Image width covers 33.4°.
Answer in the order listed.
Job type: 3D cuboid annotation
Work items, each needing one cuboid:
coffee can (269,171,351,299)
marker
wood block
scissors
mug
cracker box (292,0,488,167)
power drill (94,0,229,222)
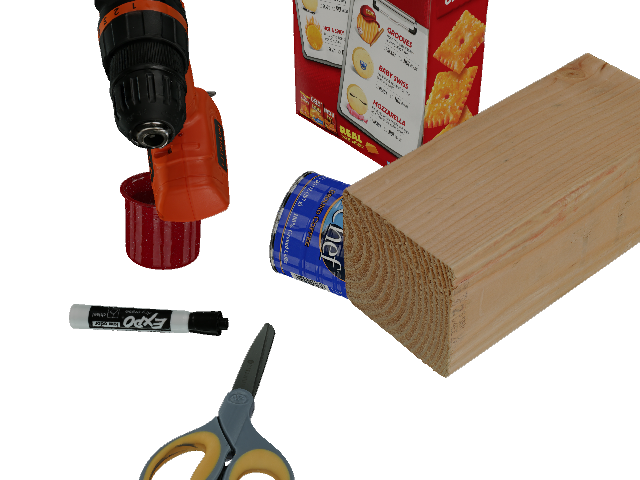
[{"bbox_3d":[0.038,0.005,0.982,0.140,0.103,0.102,20,7,20],"label":"coffee can"},{"bbox_3d":[-0.129,0.060,0.807,0.121,0.020,0.020,2,0,8],"label":"marker"},{"bbox_3d":[0.120,-0.021,0.643,0.205,0.090,0.091,-30,48,-27],"label":"wood block"},{"bbox_3d":[-0.036,0.111,0.651,0.096,0.016,0.201,15,30,20],"label":"scissors"},{"bbox_3d":[-0.178,-0.026,1.175,0.093,0.081,0.117,-11,31,-27],"label":"mug"},{"bbox_3d":[0.053,-0.172,0.854,0.072,0.214,0.164,-27,44,-30],"label":"cracker box"},{"bbox_3d":[-0.099,-0.093,0.686,0.057,0.184,0.187,-8,-33,-1],"label":"power drill"}]
